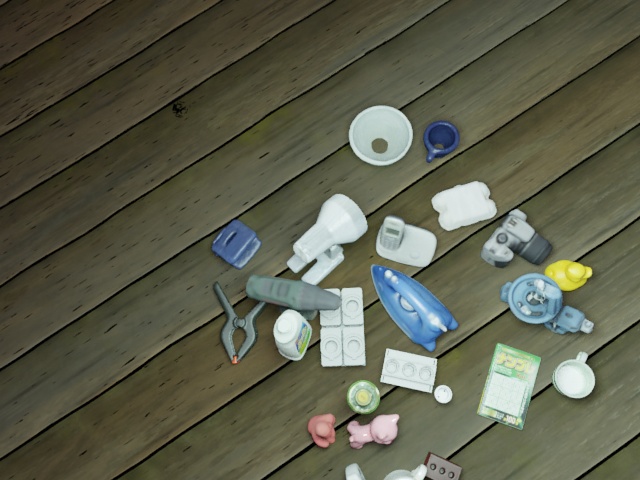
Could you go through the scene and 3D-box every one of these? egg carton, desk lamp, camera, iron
[{"bbox_3d":[0.367,-0.088,1.465,0.150,0.069,0.107,-18,75,0],"label":"egg carton"},{"bbox_3d":[0.013,0.005,1.393,0.203,0.213,0.118,-44,77,-7],"label":"desk lamp"},{"bbox_3d":[0.493,0.011,1.415,0.136,0.101,0.143,37,81,12],"label":"camera"},{"bbox_3d":[0.213,0.141,1.380,0.119,0.141,0.258,-43,77,-7],"label":"iron"}]

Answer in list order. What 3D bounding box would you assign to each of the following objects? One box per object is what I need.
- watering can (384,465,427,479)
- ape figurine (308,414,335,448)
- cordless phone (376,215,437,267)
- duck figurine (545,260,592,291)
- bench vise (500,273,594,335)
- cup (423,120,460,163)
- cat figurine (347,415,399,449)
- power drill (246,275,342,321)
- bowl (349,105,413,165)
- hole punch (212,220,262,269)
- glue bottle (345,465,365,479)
[{"bbox_3d":[0.183,0.574,1.244,0.101,0.194,0.173,10,77,7],"label":"watering can"},{"bbox_3d":[0.007,0.444,1.343,0.076,0.092,0.078,32,80,12],"label":"ape figurine"},{"bbox_3d":[0.213,-0.005,1.395,0.147,0.185,0.094,13,77,8],"label":"cordless phone"},{"bbox_3d":[0.608,0.081,1.396,0.104,0.086,0.077,1,76,5],"label":"duck figurine"},{"bbox_3d":[0.536,0.138,1.317,0.207,0.220,0.121,11,77,7],"label":"bench vise"},{"bbox_3d":[0.307,-0.241,1.496,0.091,0.095,0.118,28,79,11],"label":"cup"},{"bbox_3d":[0.125,0.443,1.321,0.128,0.118,0.067,-16,75,0],"label":"cat figurine"},{"bbox_3d":[-0.055,0.138,1.366,0.229,0.208,0.076,11,77,7],"label":"power drill"},{"bbox_3d":[0.161,-0.267,1.524,0.167,0.075,0.167,-1,76,4],"label":"bowl"},{"bbox_3d":[-0.220,0.009,1.472,0.101,0.091,0.109,36,81,12],"label":"hole punch"},{"bbox_3d":[0.081,0.546,1.270,0.037,0.173,0.078,-25,75,-2],"label":"glue bottle"}]
